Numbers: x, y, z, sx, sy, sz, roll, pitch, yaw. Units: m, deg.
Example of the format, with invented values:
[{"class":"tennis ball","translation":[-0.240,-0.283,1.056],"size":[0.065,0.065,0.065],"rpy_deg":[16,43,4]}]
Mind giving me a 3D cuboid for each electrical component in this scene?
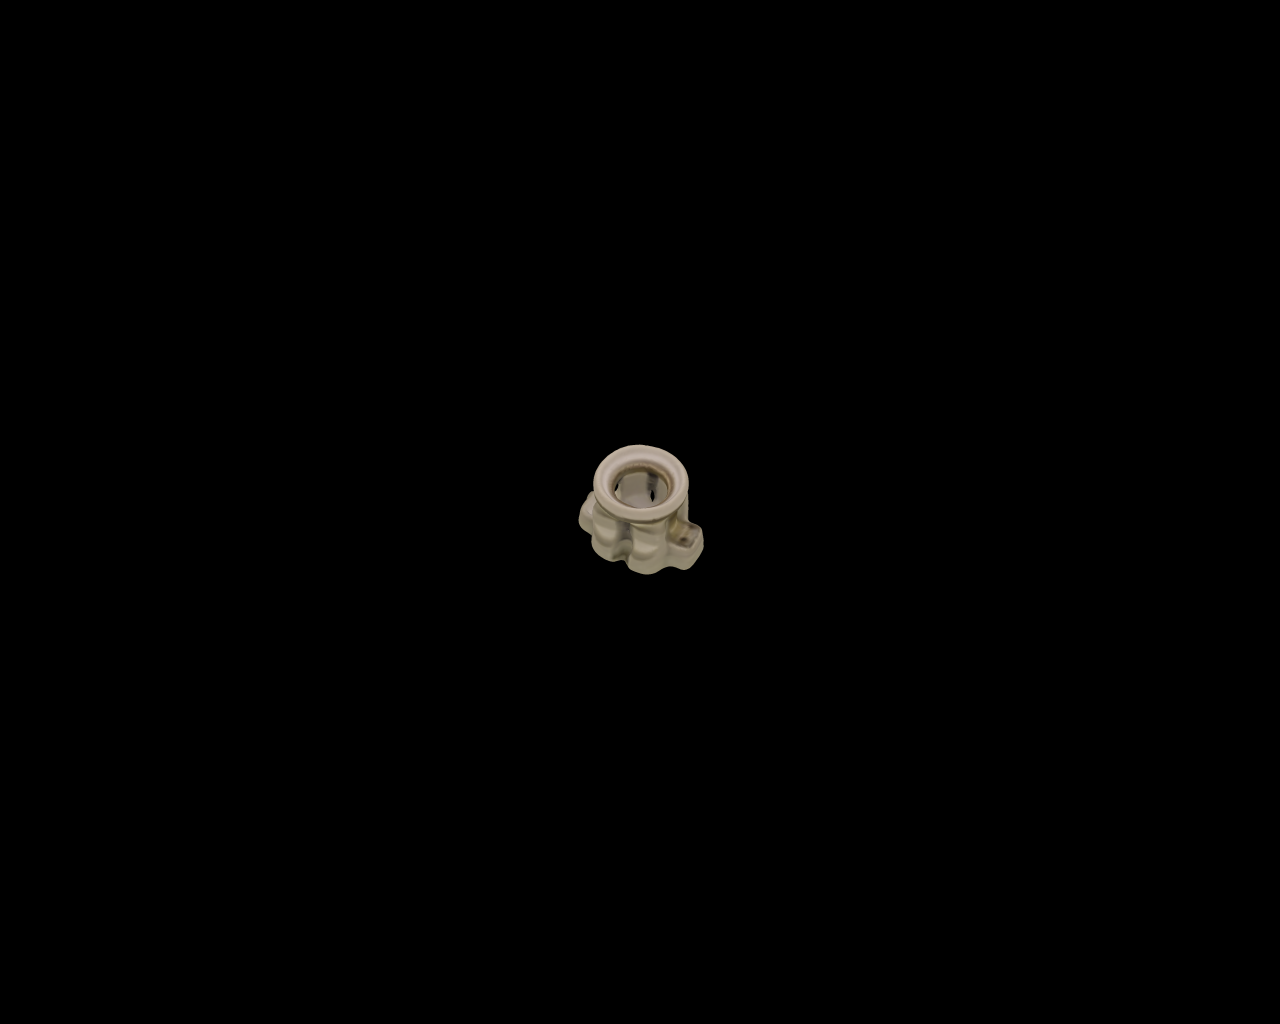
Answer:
[{"class":"electrical component","translation":[0.001,-0.003,0.650],"size":[0.078,0.058,0.056],"rpy_deg":[22,-38,18]}]
